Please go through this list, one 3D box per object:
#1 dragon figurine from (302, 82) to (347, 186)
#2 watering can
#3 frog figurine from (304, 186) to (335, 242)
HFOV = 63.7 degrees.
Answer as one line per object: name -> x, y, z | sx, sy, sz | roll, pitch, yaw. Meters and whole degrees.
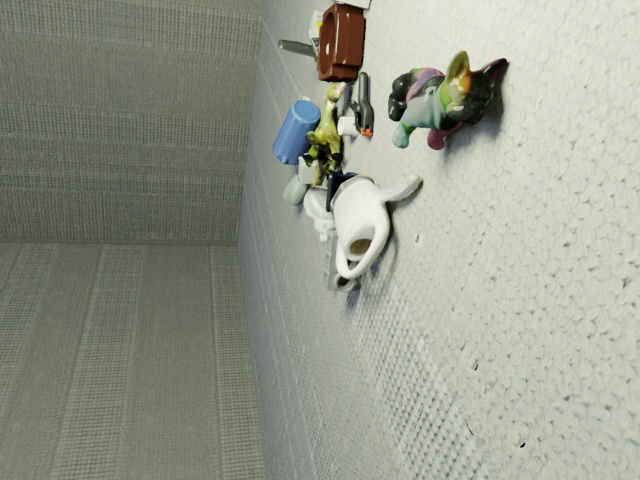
dragon figurine -> 0.024, -0.314, 1.581 | 0.401, 0.122, 0.248 | 105, 178, -58
watering can -> 0.115, -0.067, 1.181 | 0.340, 0.104, 0.230 | -60, 30, 35
frog figurine -> 0.005, -0.077, 1.533 | 0.138, 0.122, 0.160 | 12, 88, 54
